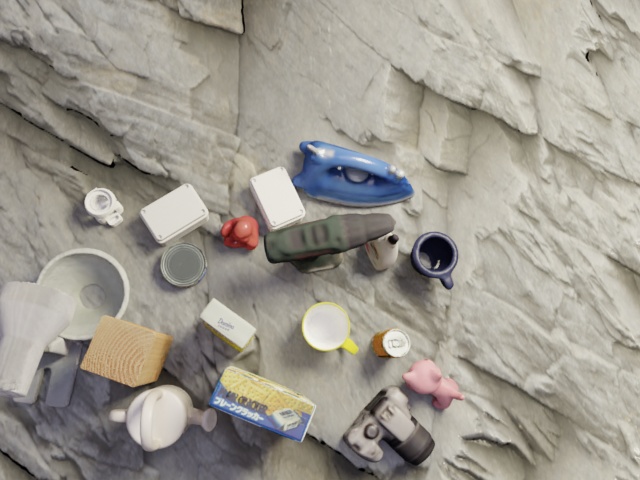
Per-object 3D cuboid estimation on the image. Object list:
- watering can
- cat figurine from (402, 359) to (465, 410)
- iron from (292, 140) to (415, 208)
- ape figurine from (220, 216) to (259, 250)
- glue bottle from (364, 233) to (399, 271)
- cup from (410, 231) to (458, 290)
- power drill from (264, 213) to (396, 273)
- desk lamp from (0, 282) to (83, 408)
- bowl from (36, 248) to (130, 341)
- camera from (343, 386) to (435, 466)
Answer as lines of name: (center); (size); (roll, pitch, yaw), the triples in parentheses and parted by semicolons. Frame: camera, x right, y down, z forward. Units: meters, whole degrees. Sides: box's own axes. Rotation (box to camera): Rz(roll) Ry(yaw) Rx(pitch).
watering can: (-0.268, 0.301, 0.975); (0.173, 0.194, 0.101); (-18, 81, -10)
cat figurine: (0.213, 0.269, 1.079); (0.128, 0.117, 0.067); (31, 77, 0)
iron: (0.080, -0.137, 1.131); (0.258, 0.141, 0.119); (11, 78, -5)
ape figurine: (-0.150, -0.016, 1.104); (0.078, 0.092, 0.076); (44, 77, 3)
glue bottle: (0.124, 0.010, 1.091); (0.037, 0.173, 0.078); (-25, 83, -11)
cup: (0.223, 0.047, 1.136); (0.092, 0.095, 0.118); (-24, 83, -11)
power drill: (0.010, 0.004, 1.060); (0.230, 0.208, 0.075); (-11, 80, -9)
desk lamp: (-0.476, 0.182, 0.963); (0.118, 0.213, 0.203); (8, 78, -5)
bowl: (-0.429, 0.102, 1.056); (0.167, 0.074, 0.167); (1, 79, -7)
camera: (0.137, 0.363, 1.060); (0.137, 0.100, 0.143); (44, 77, 3)
